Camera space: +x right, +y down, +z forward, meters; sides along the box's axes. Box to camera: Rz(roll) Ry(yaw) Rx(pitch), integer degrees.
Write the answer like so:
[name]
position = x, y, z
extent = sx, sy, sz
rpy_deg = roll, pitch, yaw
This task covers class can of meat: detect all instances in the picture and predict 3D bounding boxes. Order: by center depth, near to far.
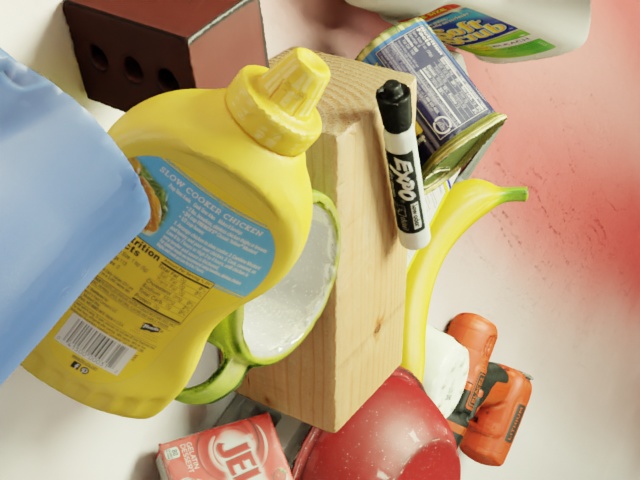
[can of meat]
position = 0.057, -0.079, 0.670
extent = 0.057, 0.084, 0.102
rpy_deg = -33, 171, -24

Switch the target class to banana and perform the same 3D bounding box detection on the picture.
[banana]
position = 0.086, 0.025, 0.810
extent = 0.197, 0.070, 0.037
rpy_deg = -59, 160, -14

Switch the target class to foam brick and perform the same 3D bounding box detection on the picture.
[foam brick]
position = -0.069, -0.089, 0.488
extent = 0.051, 0.078, 0.053
rpy_deg = -44, 142, -35

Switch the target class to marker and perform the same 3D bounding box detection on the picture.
[marker]
position = 0.047, -0.040, 0.591
extent = 0.020, 0.020, 0.121
rpy_deg = -52, 147, -30

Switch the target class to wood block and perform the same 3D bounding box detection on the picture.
[wood block]
position = -0.004, 0.001, 0.647
extent = 0.090, 0.090, 0.206
rpy_deg = -39, 139, -45

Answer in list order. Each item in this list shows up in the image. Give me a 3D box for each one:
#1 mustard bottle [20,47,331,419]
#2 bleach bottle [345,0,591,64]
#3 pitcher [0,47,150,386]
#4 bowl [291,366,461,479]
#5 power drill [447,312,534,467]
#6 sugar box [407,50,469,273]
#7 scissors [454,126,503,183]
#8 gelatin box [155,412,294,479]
[mustard bottle]
position = -0.060, -0.007, 0.458
extent = 0.192, 0.096, 0.058
rpy_deg = -47, -164, 28
[bleach bottle]
position = 0.083, -0.165, 0.705
extent = 0.250, 0.103, 0.068
rpy_deg = -2, 92, -51
[pitcher]
position = -0.177, 0.043, 0.348
extent = 0.242, 0.145, 0.149
rpy_deg = -54, 136, -20
[bowl]
position = 0.047, 0.169, 0.721
extent = 0.161, 0.055, 0.162
rpy_deg = -20, 118, -44
[power drill]
position = 0.145, 0.176, 1.053
extent = 0.184, 0.057, 0.187
rpy_deg = -66, 152, -6
[sugar box]
position = 0.058, -0.044, 0.774
extent = 0.176, 0.048, 0.093
rpy_deg = -63, 151, -19
[scissors]
position = 0.104, -0.046, 0.883
extent = 0.201, 0.016, 0.096
rpy_deg = -61, 150, -17
[gelatin box]
position = -0.052, 0.156, 0.643
extent = 0.073, 0.089, 0.030
rpy_deg = -13, 159, -21
